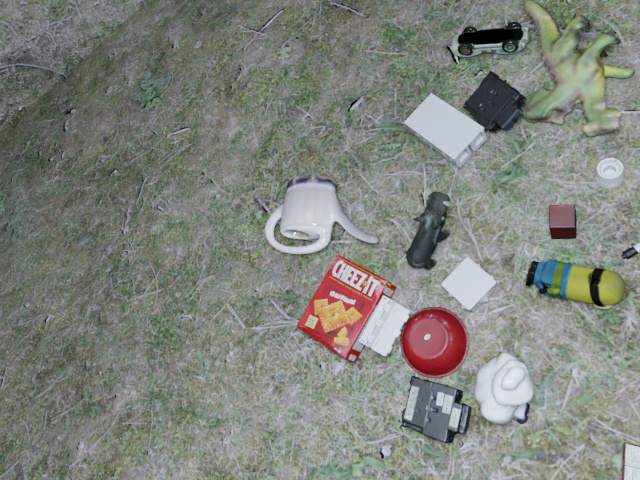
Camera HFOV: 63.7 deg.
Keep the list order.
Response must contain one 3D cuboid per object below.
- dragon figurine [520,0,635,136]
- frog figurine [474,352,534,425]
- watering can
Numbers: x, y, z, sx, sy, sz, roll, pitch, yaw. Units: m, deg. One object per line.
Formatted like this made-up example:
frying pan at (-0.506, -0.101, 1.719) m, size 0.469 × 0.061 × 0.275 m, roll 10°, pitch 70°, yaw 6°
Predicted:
dragon figurine at (0.565, -0.394, 1.230) m, size 0.241 × 0.121 × 0.418 m, roll -47°, pitch 54°, yaw 14°
frog figurine at (0.357, 0.291, 1.012) m, size 0.123 × 0.157 × 0.138 m, roll 22°, pitch 82°, yaw 35°
watering can at (0.004, -0.070, 1.389) m, size 0.347 × 0.102 × 0.228 m, roll -3°, pitch 67°, yaw 28°
